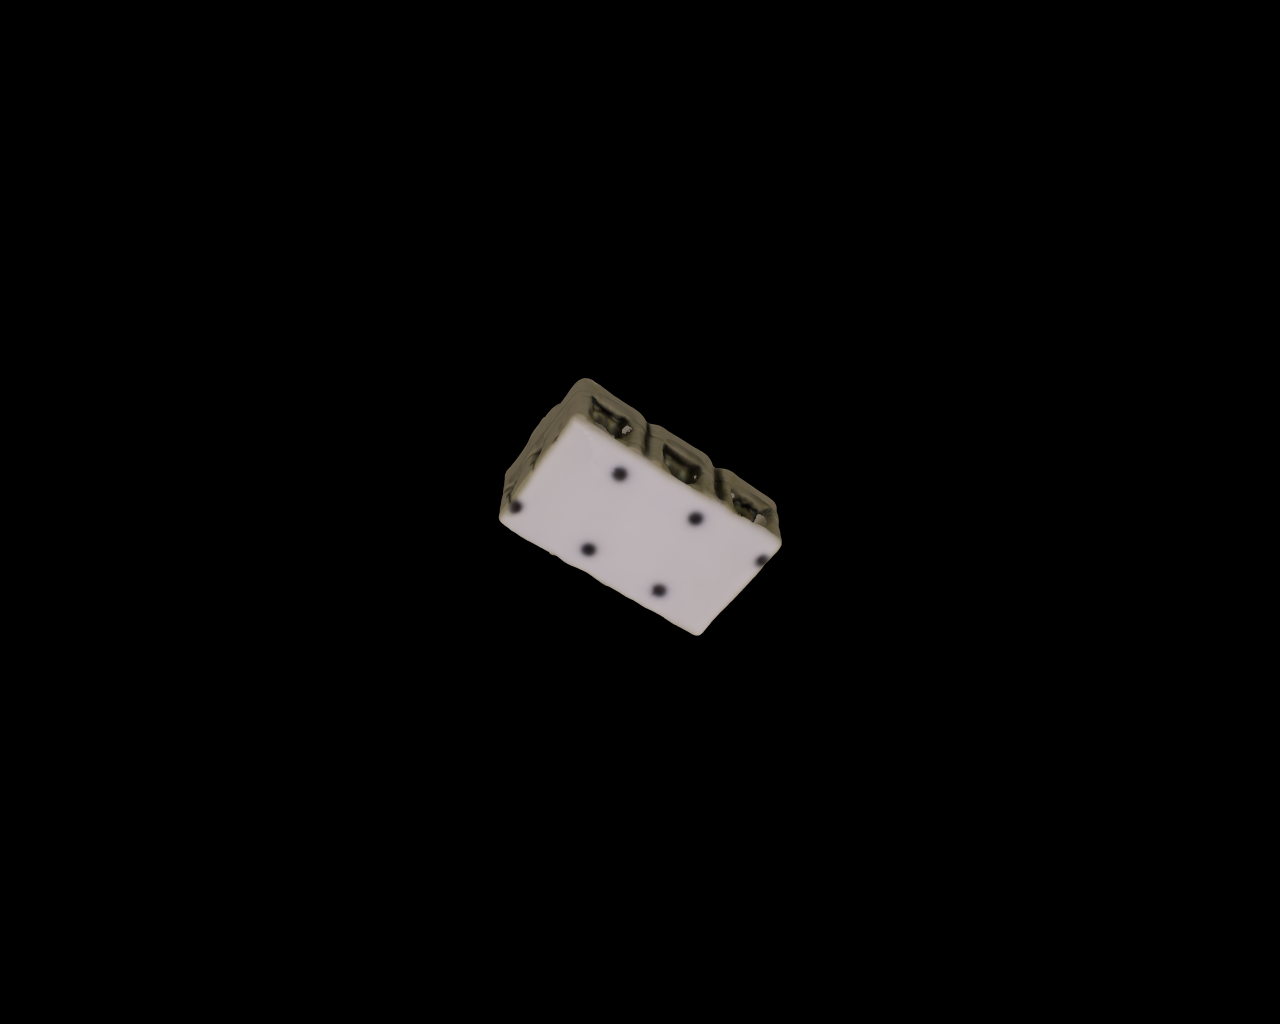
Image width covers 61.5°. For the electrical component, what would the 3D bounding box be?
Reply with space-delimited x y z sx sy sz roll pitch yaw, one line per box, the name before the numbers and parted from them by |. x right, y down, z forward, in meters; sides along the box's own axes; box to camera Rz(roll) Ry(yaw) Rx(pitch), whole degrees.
electrical component | 0.001 -0.003 0.650 0.150 0.089 0.062 32 26 -18
